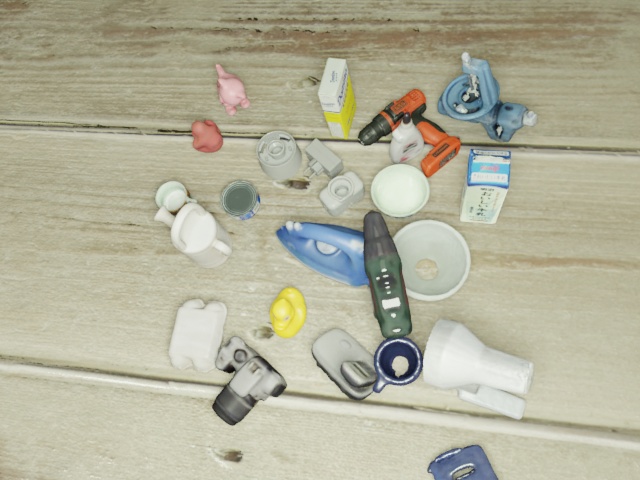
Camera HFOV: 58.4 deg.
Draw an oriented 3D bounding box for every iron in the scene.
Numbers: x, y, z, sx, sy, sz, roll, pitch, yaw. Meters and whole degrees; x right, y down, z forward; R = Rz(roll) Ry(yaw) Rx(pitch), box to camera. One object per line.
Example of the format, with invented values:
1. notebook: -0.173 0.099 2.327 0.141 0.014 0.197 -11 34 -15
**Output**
1. iron: 0.011 0.004 1.171 0.257 0.141 0.119 17 75 14

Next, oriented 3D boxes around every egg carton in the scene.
1. egg carton: -0.251 0.197 1.183 0.107 0.069 0.150 5 72 10

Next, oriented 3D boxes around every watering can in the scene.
1. watering can: -0.265 -0.016 1.191 0.172 0.194 0.101 5 72 10

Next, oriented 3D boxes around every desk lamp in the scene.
1. desk lamp: 0.285 0.229 1.014 0.203 0.214 0.118 17 75 14

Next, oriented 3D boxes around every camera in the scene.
1. camera: -0.160 0.282 1.124 0.143 0.101 0.137 39 81 18

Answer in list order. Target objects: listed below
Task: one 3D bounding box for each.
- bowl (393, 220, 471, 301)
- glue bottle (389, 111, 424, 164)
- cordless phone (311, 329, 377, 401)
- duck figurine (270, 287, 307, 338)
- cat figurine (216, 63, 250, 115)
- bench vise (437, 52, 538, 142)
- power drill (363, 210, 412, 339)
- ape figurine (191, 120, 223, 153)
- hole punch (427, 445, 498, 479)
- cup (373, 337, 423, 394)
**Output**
1. bowl: 0.218 0.048 1.160 0.167 0.075 0.167 -3 71 8
2. glue bottle: 0.182 -0.220 1.205 0.078 0.173 0.037 -33 69 -3
3. cordless phone: 0.046 0.226 1.067 0.147 0.185 0.094 39 81 19
4. duck figurine: -0.070 0.143 1.165 0.077 0.086 0.104 7 73 11
5. cat figurine: -0.212 -0.356 1.340 0.067 0.118 0.127 -27 69 -1
6. bench vise: 0.350 -0.306 1.184 0.207 0.220 0.121 7 73 11
7. power drill: 0.125 0.080 1.092 0.075 0.209 0.229 -13 70 4
8. ape figurine: -0.268 -0.246 1.324 0.076 0.092 0.078 41 82 19
9. hole punch: 0.255 0.424 1.018 0.108 0.091 0.101 -24 69 0
10. cup: 0.143 0.247 1.093 0.091 0.095 0.118 35 80 18
